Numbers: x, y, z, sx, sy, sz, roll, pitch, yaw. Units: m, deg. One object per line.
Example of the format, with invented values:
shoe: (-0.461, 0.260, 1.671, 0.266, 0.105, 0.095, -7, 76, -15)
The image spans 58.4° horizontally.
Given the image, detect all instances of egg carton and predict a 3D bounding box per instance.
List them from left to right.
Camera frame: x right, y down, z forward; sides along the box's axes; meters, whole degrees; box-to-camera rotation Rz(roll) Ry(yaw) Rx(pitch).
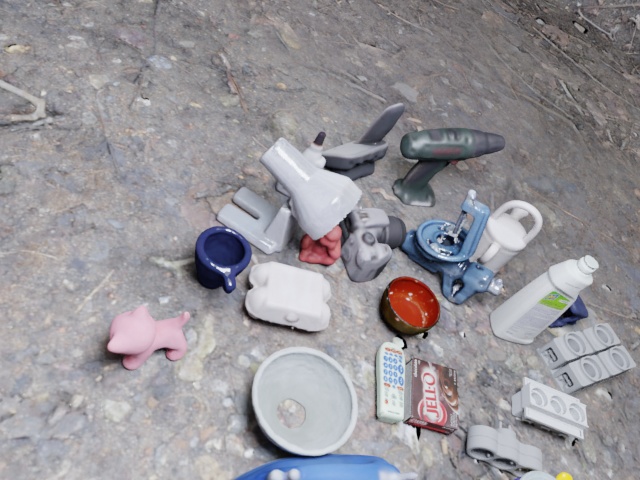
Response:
egg carton: (-0.052, 0.099, 0.977, 0.150, 0.069, 0.107, 15, 50, -17)

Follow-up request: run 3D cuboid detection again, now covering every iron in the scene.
iron: (-0.001, 0.333, 0.771, 0.259, 0.141, 0.118, 10, 51, -20)

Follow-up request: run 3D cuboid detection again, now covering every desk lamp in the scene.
desk lamp: (-0.054, -0.068, 1.007, 0.203, 0.213, 0.118, 33, 47, 0)

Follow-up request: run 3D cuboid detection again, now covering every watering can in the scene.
watering can: (0.387, -0.017, 1.209, 0.101, 0.194, 0.173, 24, 47, -8)

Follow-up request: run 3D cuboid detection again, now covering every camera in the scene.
camera: (0.110, -0.005, 1.121, 0.137, 0.100, 0.143, -3, 56, -29)

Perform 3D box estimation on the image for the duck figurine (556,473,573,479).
duck figurine: (0.385, 0.428, 0.935, 0.077, 0.086, 0.105, 35, 47, 2)

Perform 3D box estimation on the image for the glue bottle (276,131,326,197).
glue bottle: (-0.024, -0.146, 1.112, 0.078, 0.173, 0.037, 26, 47, -6)

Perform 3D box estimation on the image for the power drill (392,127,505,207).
power drill: (0.260, -0.165, 1.250, 0.230, 0.208, 0.075, 2, 54, -26)

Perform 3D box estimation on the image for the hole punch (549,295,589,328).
hole punch: (0.531, 0.124, 1.243, 0.101, 0.091, 0.108, -3, 56, -29)

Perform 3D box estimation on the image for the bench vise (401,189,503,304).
bench vise: (0.287, 0.008, 1.120, 0.207, 0.219, 0.121, 30, 47, -3)

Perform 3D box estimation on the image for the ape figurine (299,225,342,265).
ape figurine: (0.010, 0.004, 1.068, 0.077, 0.092, 0.076, 43, 48, 9)

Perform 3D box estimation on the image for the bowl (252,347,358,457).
bowl: (-0.031, 0.251, 0.865, 0.168, 0.074, 0.167, 14, 50, -17)

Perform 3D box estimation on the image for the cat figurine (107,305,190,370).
cat figurine: (-0.246, 0.131, 0.818, 0.128, 0.117, 0.067, -11, 61, -33)

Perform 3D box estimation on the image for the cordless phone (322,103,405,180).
cordless phone: (0.095, -0.220, 1.223, 0.148, 0.185, 0.094, -29, 71, -40)

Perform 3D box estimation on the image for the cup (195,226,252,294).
cup: (-0.164, 0.049, 0.940, 0.092, 0.095, 0.117, -1, 56, -28)
